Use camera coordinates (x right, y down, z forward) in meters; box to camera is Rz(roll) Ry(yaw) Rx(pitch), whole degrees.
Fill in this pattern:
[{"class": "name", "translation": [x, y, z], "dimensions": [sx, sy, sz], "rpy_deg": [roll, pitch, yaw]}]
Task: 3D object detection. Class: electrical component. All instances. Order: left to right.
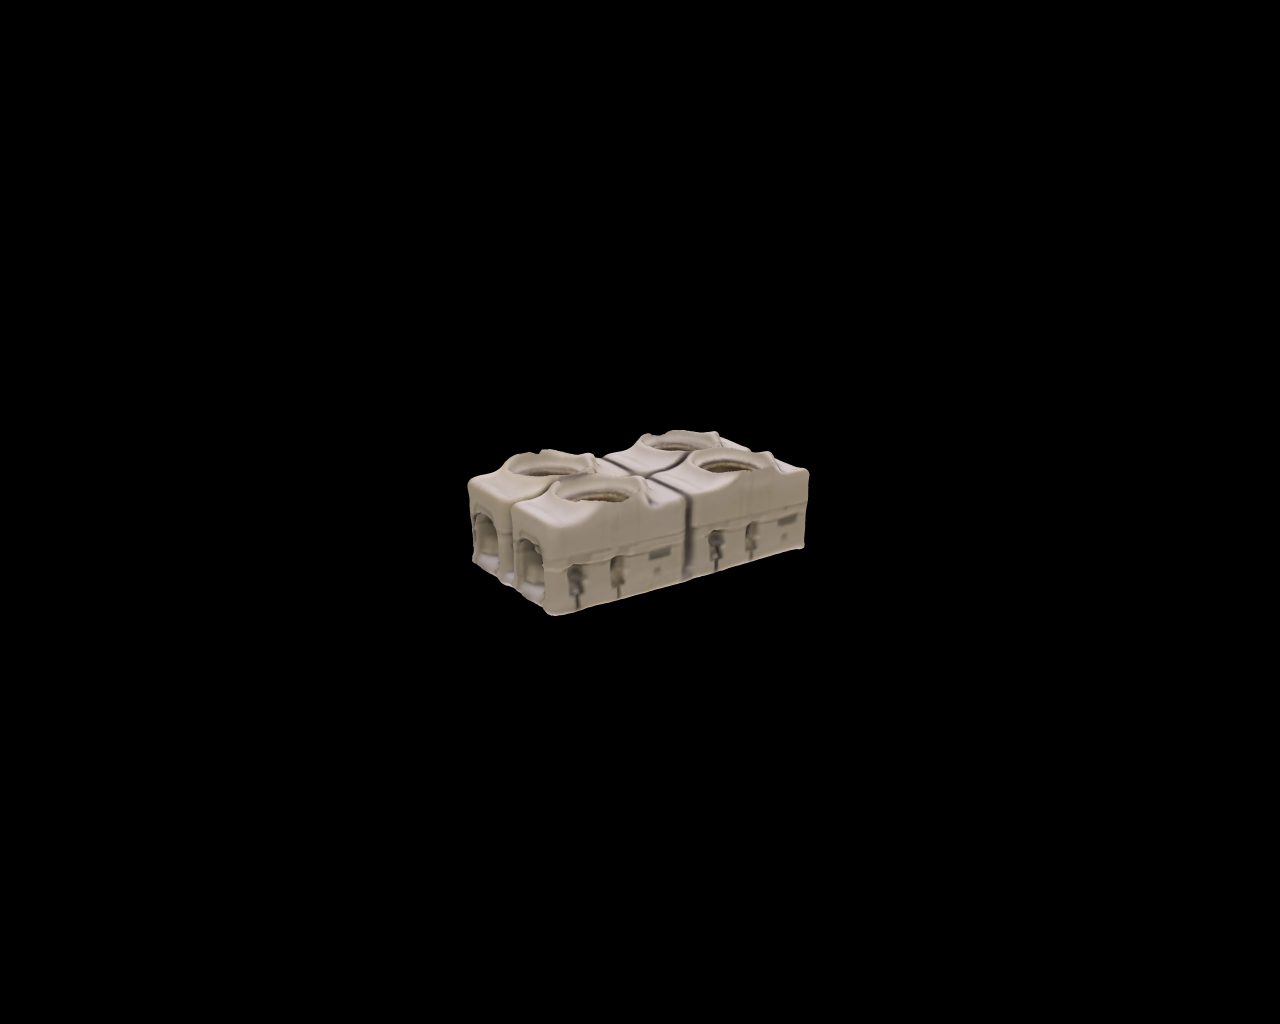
[{"class": "electrical component", "translation": [0.001, -0.003, 0.650], "dimensions": [0.186, 0.060, 0.105], "rpy_deg": [-12, 23, -31]}]
